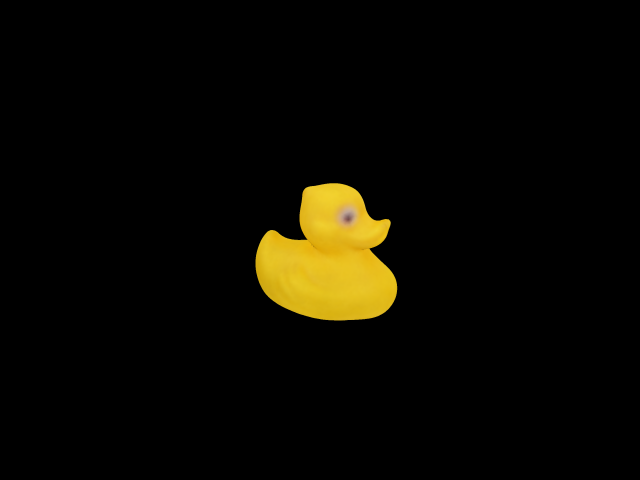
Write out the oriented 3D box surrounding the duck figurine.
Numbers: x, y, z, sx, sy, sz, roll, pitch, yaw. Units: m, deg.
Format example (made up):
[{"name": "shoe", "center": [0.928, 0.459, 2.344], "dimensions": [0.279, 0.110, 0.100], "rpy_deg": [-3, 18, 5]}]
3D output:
[{"name": "duck figurine", "center": [0.004, 0.001, 0.400], "dimensions": [0.104, 0.086, 0.078], "rpy_deg": [10, 28, 21]}]
